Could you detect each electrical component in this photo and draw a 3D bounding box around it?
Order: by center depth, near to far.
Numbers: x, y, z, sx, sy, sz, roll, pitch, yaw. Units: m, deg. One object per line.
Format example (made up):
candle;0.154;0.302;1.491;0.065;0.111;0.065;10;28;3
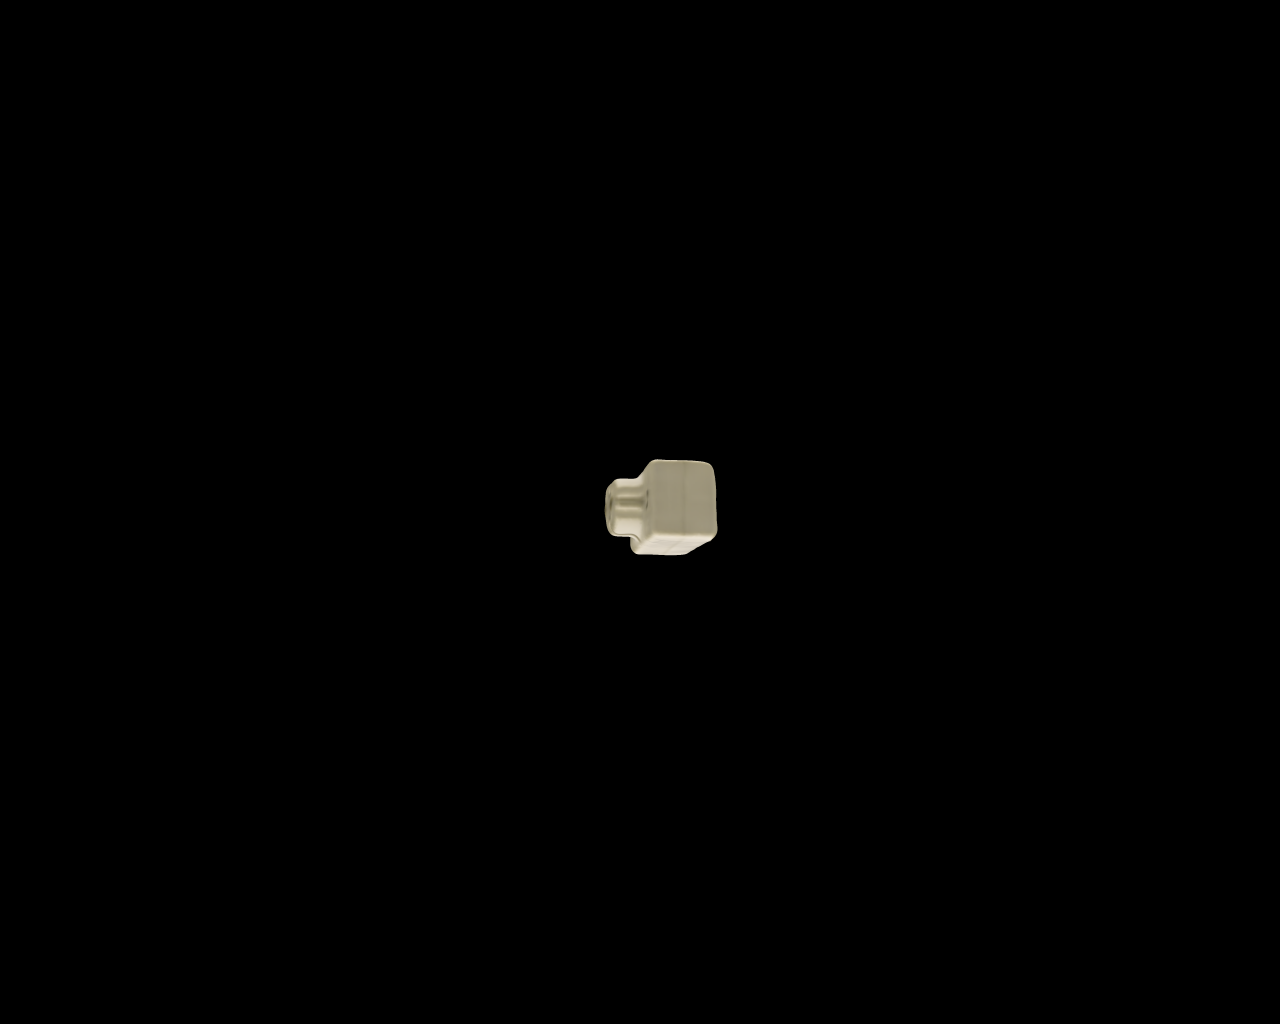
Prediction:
electrical component;0.001;-0.003;0.650;0.077;0.047;0.065;2;-12;-11
